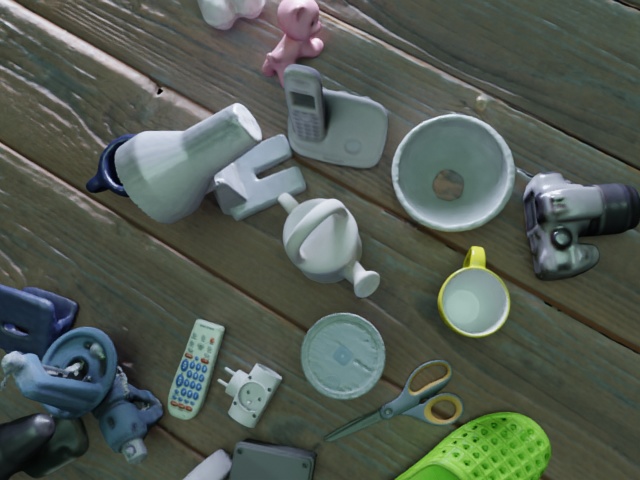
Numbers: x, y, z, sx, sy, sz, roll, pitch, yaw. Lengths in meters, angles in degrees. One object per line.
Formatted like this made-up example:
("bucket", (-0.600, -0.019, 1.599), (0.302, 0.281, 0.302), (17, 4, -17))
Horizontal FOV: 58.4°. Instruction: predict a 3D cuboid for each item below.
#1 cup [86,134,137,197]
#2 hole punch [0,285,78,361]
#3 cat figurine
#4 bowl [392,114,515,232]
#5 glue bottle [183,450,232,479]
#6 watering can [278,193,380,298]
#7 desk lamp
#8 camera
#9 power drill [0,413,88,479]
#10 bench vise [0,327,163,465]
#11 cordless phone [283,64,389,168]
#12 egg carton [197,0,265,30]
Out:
("cup", (-0.276, -0.092, 0.850), (0.118, 0.095, 0.091), (-28, 78, 1))
("hole punch", (-0.423, 0.122, 0.829), (0.108, 0.091, 0.101), (16, 82, 9))
("cat figurine", (-0.042, -0.308, 0.853), (0.067, 0.118, 0.128), (32, 85, 11))
("bowl", (0.184, -0.086, 0.811), (0.167, 0.075, 0.167), (-1, 80, 6))
("glue bottle", (-0.158, 0.317, 0.724), (0.037, 0.173, 0.078), (37, 86, 11))
("watering can", (0.008, 0.001, 0.753), (0.172, 0.194, 0.101), (24, 83, 10))
("desk lamp", (-0.141, -0.101, 0.777), (0.203, 0.213, 0.118), (-25, 78, 1))
("camera", (0.356, -0.024, 0.768), (0.136, 0.101, 0.143), (-5, 79, 5))
("power drill", (-0.397, 0.276, 0.739), (0.229, 0.208, 0.075), (-30, 78, 0))
("bench vise", (-0.294, 0.191, 0.737), (0.207, 0.220, 0.121), (31, 84, 11))
("cordless phone", (0.020, -0.173, 0.788), (0.147, 0.185, 0.094), (11, 81, 8))
("egg carton", (-0.152, -0.412, 0.908), (0.107, 0.069, 0.150), (-24, 78, 1))
